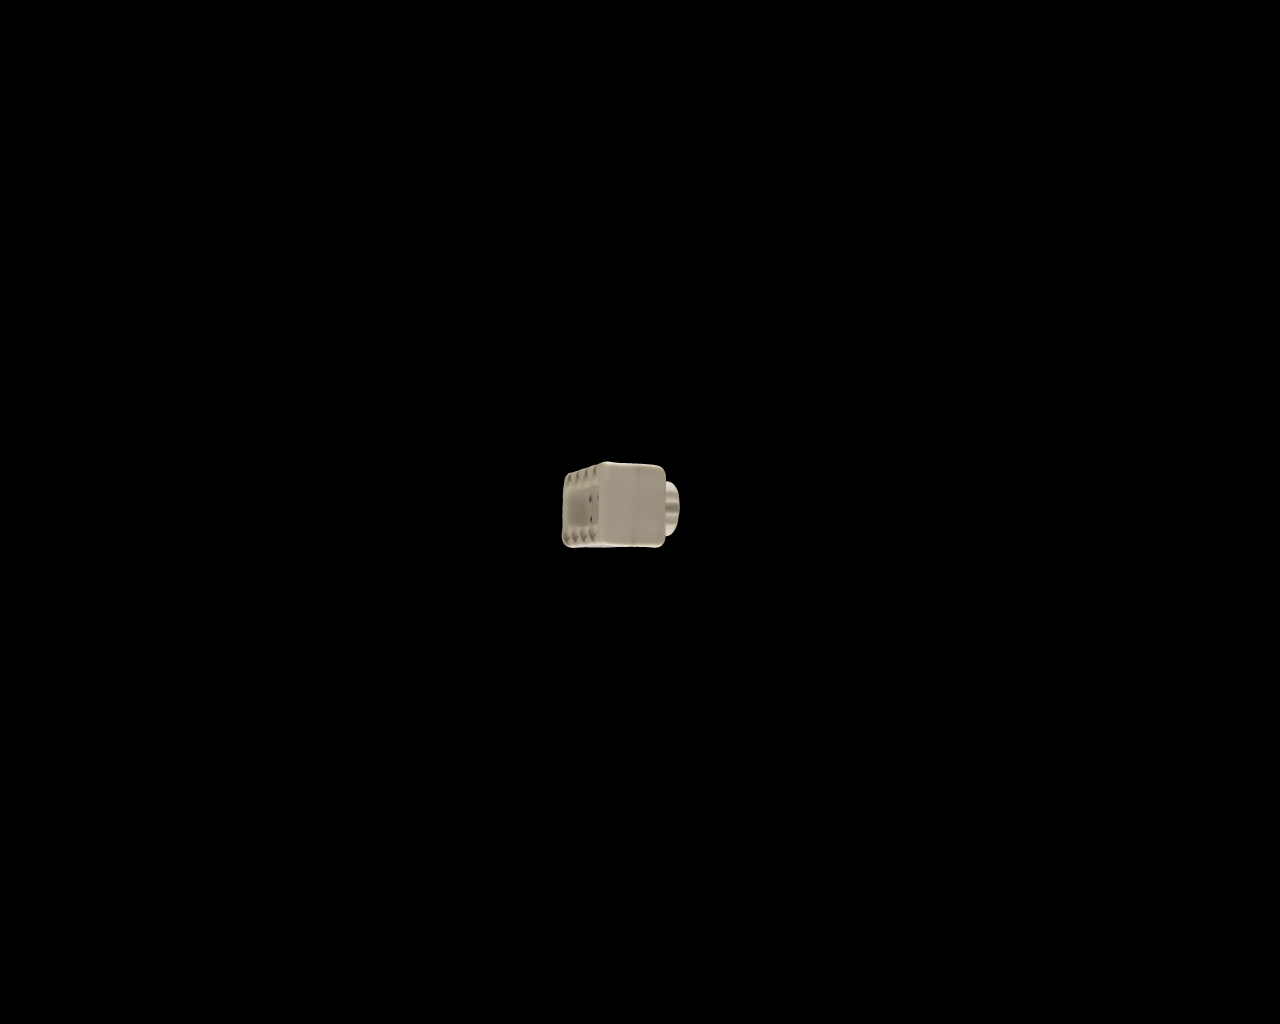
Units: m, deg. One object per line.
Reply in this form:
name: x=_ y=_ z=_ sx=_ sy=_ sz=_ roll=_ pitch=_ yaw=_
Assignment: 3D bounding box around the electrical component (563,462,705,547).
electrical component: x=0.001 y=-0.003 z=0.650 sx=0.076 sy=0.047 sz=0.083 roll=1 pitch=-2 yaw=-19
